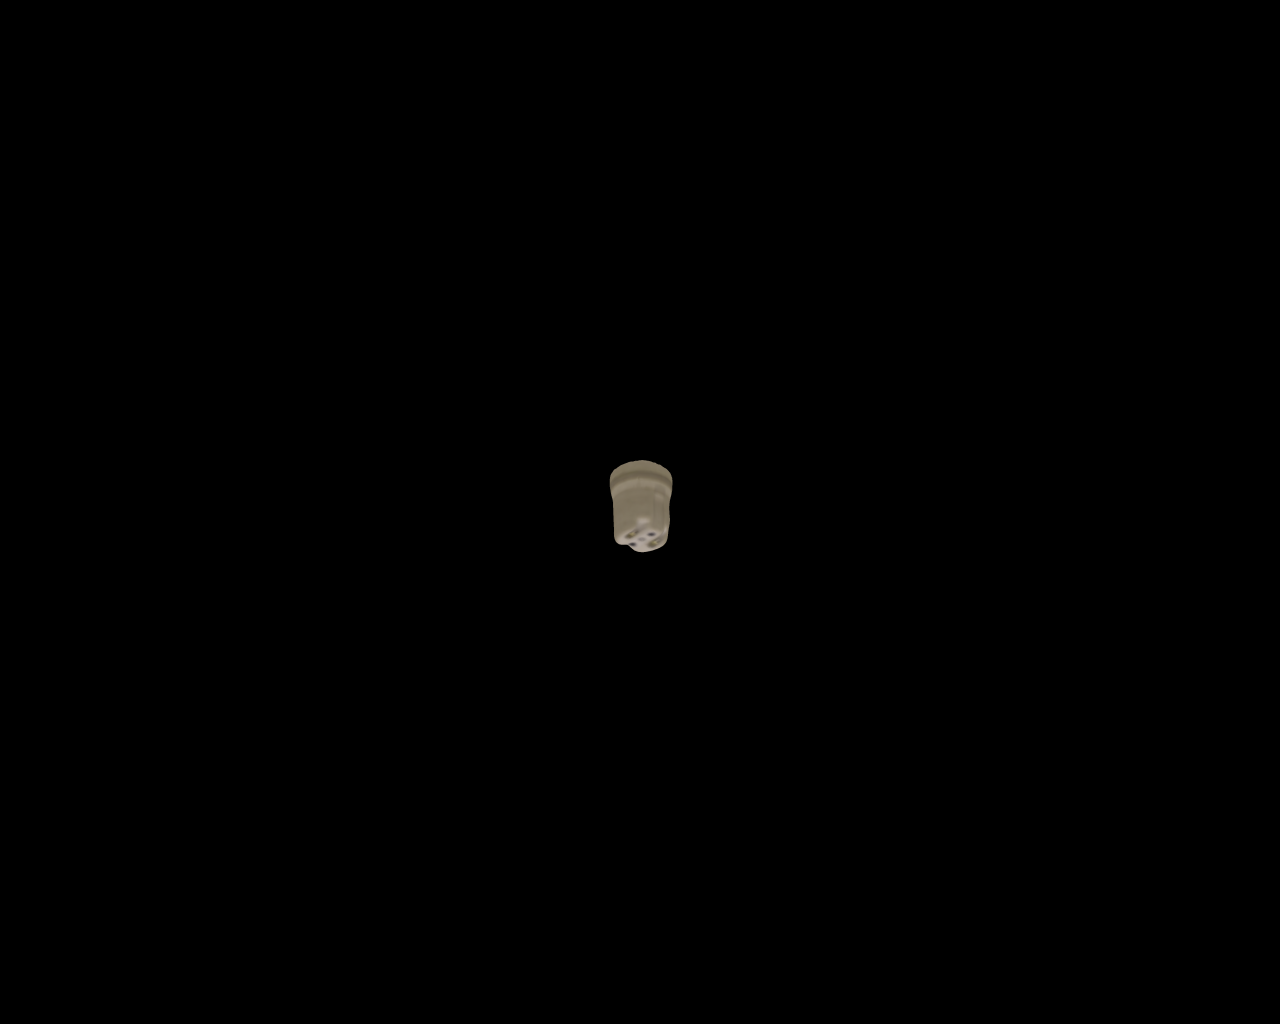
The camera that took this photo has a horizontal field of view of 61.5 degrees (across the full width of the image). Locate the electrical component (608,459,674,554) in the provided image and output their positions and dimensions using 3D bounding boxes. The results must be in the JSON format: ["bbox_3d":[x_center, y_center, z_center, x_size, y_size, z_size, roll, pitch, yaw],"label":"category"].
[{"bbox_3d":[0.001,-0.003,0.650,0.040,0.046,0.040,0,-28,0],"label":"electrical component"}]
